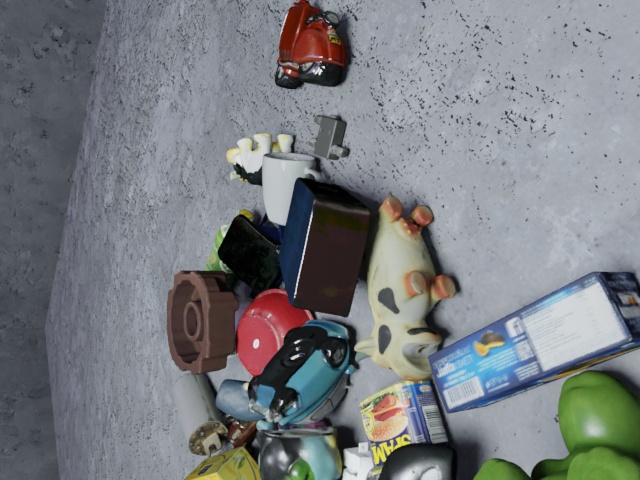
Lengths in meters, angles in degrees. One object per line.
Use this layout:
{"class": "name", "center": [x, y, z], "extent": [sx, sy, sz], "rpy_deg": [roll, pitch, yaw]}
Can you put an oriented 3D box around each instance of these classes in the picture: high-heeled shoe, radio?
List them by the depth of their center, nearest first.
{"class": "high-heeled shoe", "center": [0.131, 0.316, 0.523], "extent": [0.145, 0.086, 0.248], "rpy_deg": [-37, 86, 26]}
{"class": "radio", "center": [-0.001, -0.002, 0.690], "extent": [0.230, 0.073, 0.131], "rpy_deg": [-125, 48, -74]}

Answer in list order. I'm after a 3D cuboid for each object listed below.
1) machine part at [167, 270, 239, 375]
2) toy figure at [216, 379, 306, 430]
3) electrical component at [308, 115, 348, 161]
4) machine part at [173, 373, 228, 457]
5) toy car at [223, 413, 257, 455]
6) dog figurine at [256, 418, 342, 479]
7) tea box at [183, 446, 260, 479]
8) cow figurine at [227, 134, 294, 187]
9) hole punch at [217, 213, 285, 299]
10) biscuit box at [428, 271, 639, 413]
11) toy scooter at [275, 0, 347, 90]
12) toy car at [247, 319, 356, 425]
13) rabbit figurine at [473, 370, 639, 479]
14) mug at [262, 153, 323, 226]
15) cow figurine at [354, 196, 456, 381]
{"class": "machine part", "center": [-0.195, 0.131, 0.876], "extent": [0.179, 0.056, 0.179], "rpy_deg": [-4, 85, 52]}
{"class": "toy figure", "center": [-0.082, 0.256, 0.823], "extent": [0.064, 0.155, 0.058], "rpy_deg": [96, -167, -52]}
{"class": "electrical component", "center": [0.015, -0.153, 0.797], "extent": [0.094, 0.021, 0.063], "rpy_deg": [34, 114, 52]}
{"class": "machine part", "center": [-0.239, 0.337, 1.057], "extent": [0.243, 0.079, 0.079], "rpy_deg": [39, 119, 57]}
{"class": "toy car", "center": [-0.121, 0.307, 0.927], "extent": [0.202, 0.053, 0.089], "rpy_deg": [-53, 49, 37]}
{"class": "dog figurine", "center": [-0.026, 0.355, 0.717], "extent": [0.191, 0.108, 0.219], "rpy_deg": [139, 127, -78]}
{"class": "tea box", "center": [-0.161, 0.424, 0.925], "extent": [0.098, 0.068, 0.169], "rpy_deg": [51, 136, 3]}
{"class": "cow figurine", "center": [-0.109, -0.129, 0.943], "extent": [0.167, 0.068, 0.098], "rpy_deg": [-2, 91, 57]}
{"class": "hole punch", "center": [-0.092, 0.015, 0.899], "extent": [0.116, 0.092, 0.142], "rpy_deg": [44, 125, 12]}
{"class": "biscuit box", "center": [0.189, 0.098, 0.482], "extent": [0.202, 0.063, 0.059], "rpy_deg": [-44, 53, 45]}
{"class": "toy scooter", "center": [-0.015, -0.301, 0.815], "extent": [0.184, 0.075, 0.135], "rpy_deg": [24, 105, 59]}
{"class": "toy car", "center": [-0.014, 0.192, 0.729], "extent": [0.109, 0.161, 0.102], "rpy_deg": [0, 132, 50]}
{"class": "rabbit figurine", "center": [0.213, 0.172, 0.381], "extent": [0.159, 0.170, 0.121], "rpy_deg": [42, 136, -1]}
{"class": "mug", "center": [-0.040, -0.076, 0.833], "extent": [0.110, 0.081, 0.107], "rpy_deg": [18, 113, 32]}
{"class": "cow figurine", "center": [0.087, 0.064, 0.615], "extent": [0.127, 0.085, 0.195], "rpy_deg": [-44, 48, 47]}
